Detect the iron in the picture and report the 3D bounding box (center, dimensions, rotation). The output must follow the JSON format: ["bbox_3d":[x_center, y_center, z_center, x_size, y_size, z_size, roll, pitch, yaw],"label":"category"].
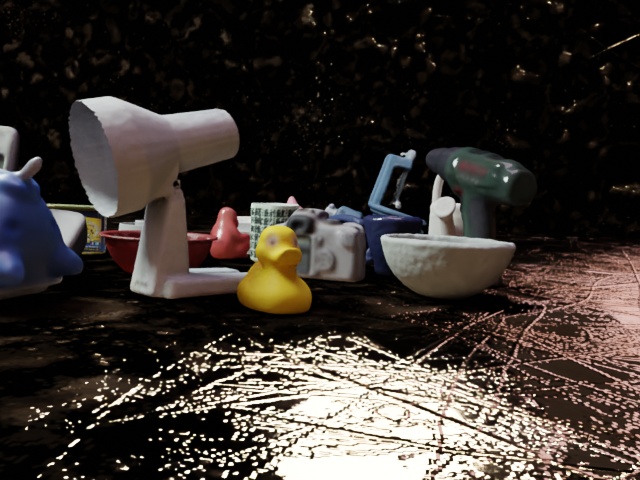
[{"bbox_3d":[-0.372,-0.014,0.566,0.257,0.141,0.119,4,4,14],"label":"iron"}]

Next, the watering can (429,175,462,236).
[{"bbox_3d":[0.252,-0.045,1.052,0.101,0.194,0.173,3,4,6],"label":"watering can"}]

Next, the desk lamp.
[{"bbox_3d":[-0.167,-0.045,0.636,0.204,0.213,0.117,-1,6,-40],"label":"desk lamp"}]

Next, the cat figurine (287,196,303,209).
[{"bbox_3d":[-0.043,-0.030,1.181,0.067,0.118,0.128,6,5,38],"label":"cat figurine"}]

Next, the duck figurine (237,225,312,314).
[{"bbox_3d":[-0.047,0.027,0.603,0.078,0.086,0.104,1,5,-26],"label":"duck figurine"}]

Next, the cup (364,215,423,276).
[{"bbox_3d":[0.113,0.008,0.915,0.091,0.095,0.118,3,4,0],"label":"cup"}]

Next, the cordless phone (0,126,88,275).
[{"bbox_3d":[-0.359,-0.045,0.692,0.147,0.185,0.094,3,4,5],"label":"cordless phone"}]

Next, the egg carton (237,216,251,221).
[{"bbox_3d":[-0.130,-0.016,1.256,0.107,0.069,0.151,5,5,32],"label":"egg carton"}]

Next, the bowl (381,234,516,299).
[{"bbox_3d":[0.157,0.034,0.726,0.167,0.075,0.167,3,4,0],"label":"bowl"}]

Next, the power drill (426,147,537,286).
[{"bbox_3d":[0.227,-0.040,0.870,0.076,0.208,0.229,1,5,-25],"label":"power drill"}]

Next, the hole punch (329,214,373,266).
[{"bbox_3d":[0.071,0.000,1.024,0.101,0.091,0.108,0,5,-37],"label":"hole punch"}]

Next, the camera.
[{"bbox_3d":[0.008,0.003,0.871,0.143,0.101,0.137,4,4,18],"label":"camera"}]

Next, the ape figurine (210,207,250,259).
[{"bbox_3d":[-0.165,-0.013,1.032,0.077,0.092,0.076,5,5,32],"label":"ape figurine"}]

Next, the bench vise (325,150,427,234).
[{"bbox_3d":[0.117,-0.069,1.117,0.208,0.220,0.121,2,4,-15],"label":"bench vise"}]
